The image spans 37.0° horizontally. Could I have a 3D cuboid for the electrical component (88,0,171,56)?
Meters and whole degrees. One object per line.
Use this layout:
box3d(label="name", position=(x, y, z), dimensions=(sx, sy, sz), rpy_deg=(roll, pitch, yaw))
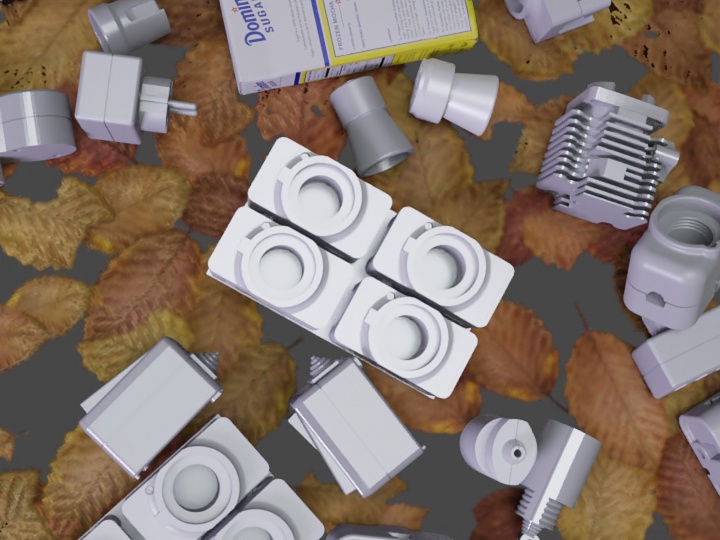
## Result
box3d(label="electrical component", position=(-0.162, -0.173, 0.756), dimensions=(0.046, 0.040, 0.040), rpy_deg=(-27, 89, -14))

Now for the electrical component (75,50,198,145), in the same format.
box3d(label="electrical component", position=(-0.150, -0.115, 0.738), dimensions=(0.077, 0.066, 0.047), rpy_deg=(7, 85, -6))

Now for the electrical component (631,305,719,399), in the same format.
box3d(label="electrical component", position=(0.230, 0.043, 0.780), dimensions=(0.066, 0.047, 0.076), rpy_deg=(-24, 75, -8))

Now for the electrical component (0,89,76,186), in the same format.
box3d(label="electrical component", position=(-0.263, -0.074, 0.729), dimensions=(0.138, 0.052, 0.073), rpy_deg=(-9, 87, -7))

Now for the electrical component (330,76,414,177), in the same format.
box3d(label="electrical component", position=(0.006, -0.105, 0.769), dimensions=(0.044, 0.044, 0.065), rpy_deg=(-24, 84, -8))

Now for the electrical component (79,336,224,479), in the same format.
box3d(label="electrical component", position=(-0.137, 0.084, 0.726), dimensions=(0.061, 0.062, 0.096), rpy_deg=(44, 82, -2))

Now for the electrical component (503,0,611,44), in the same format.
box3d(label="electrical component", position=(0.135, -0.219, 0.788), dimensions=(0.056, 0.050, 0.089), rpy_deg=(-22, 88, -8))

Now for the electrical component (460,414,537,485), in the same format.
box3d(label="electrical component", position=(0.098, 0.123, 0.740), dimensions=(0.043, 0.081, 0.043), rpy_deg=(1, 85, -7))

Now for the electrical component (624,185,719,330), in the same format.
box3d(label="electrical component", position=(0.229, -0.013, 0.756), dimensions=(0.054, 0.059, 0.095), rpy_deg=(25, 52, 26))

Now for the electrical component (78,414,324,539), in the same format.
box3d(label="electrical component", position=(-0.127, 0.196, 0.709), dimensions=(0.186, 0.060, 0.105), rpy_deg=(-42, 91, -14))

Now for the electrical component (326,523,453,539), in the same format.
box3d(label="electrical component", position=(0.023, 0.206, 0.736), dimensions=(0.095, 0.059, 0.053), rpy_deg=(7, 85, -6))

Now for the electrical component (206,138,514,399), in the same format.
box3d(label="electrical component", position=(0.000, 0.000, 0.749), dimensions=(0.186, 0.060, 0.105), rpy_deg=(29, 83, -4))

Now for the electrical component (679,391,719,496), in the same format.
box3d(label="electrical component", position=(0.284, 0.132, 0.775), dimensions=(0.059, 0.054, 0.095), rpy_deg=(-29, 89, -8))

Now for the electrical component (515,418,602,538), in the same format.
box3d(label="electrical component", position=(0.135, 0.151, 0.761), dimensions=(0.043, 0.043, 0.081), rpy_deg=(26, 83, -4))

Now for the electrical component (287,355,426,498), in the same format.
box3d(label="electrical component", position=(-0.011, 0.103, 0.739), dimensions=(0.061, 0.062, 0.096), rpy_deg=(-38, 90, -8))

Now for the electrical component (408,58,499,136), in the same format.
box3d(label="electrical component", position=(0.067, -0.125, 0.775), dimensions=(0.055, 0.045, 0.045), rpy_deg=(15, 84, -5))
